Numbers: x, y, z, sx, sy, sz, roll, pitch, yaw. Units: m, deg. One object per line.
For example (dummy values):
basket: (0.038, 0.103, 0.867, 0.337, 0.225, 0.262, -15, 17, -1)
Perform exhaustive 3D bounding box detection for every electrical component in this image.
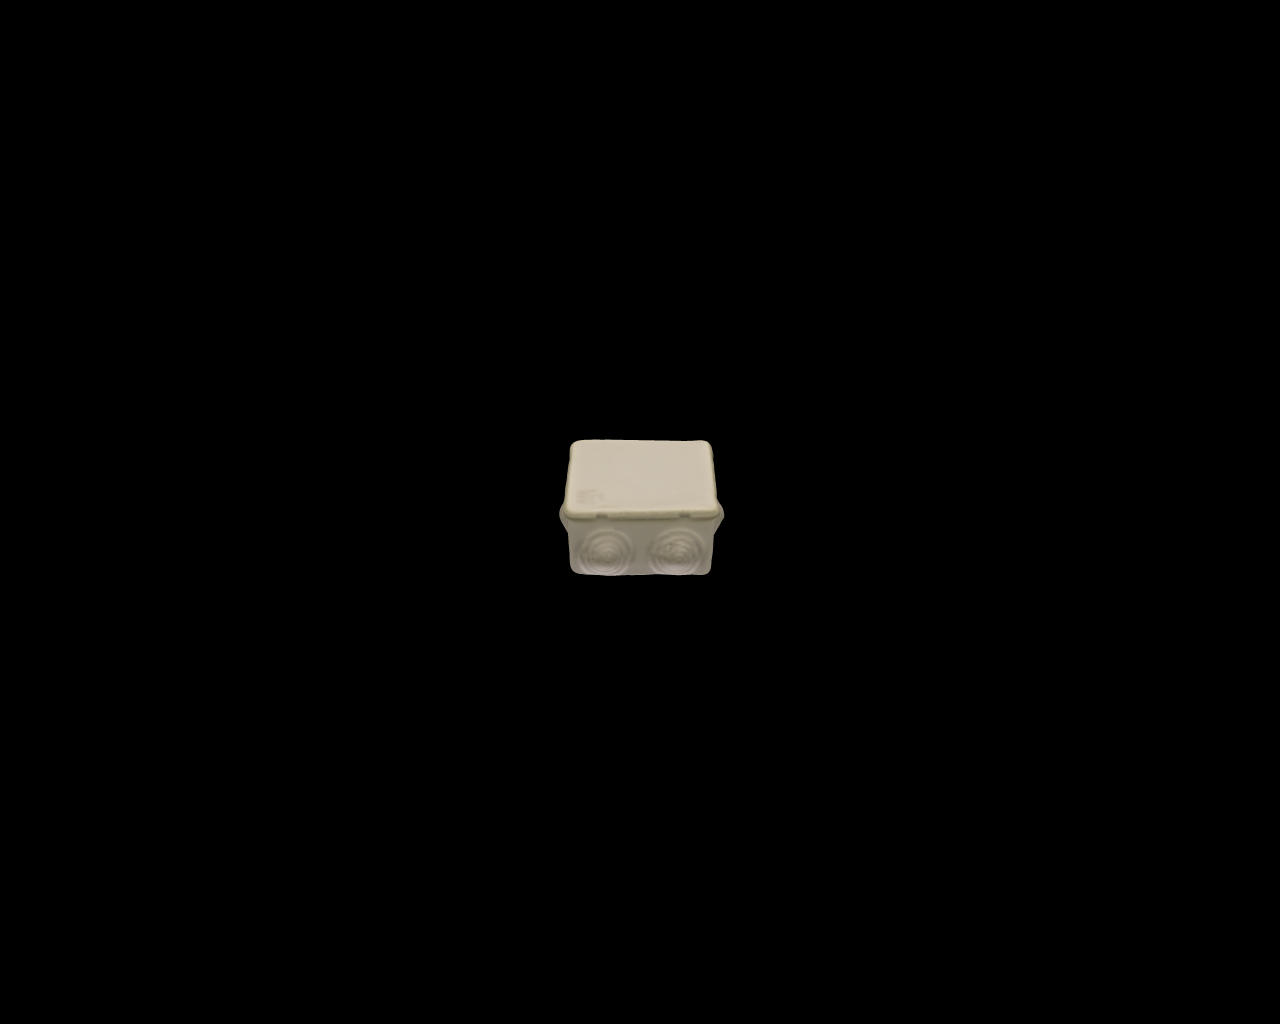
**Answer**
electrical component: (0.001, -0.003, 0.650, 0.100, 0.048, 0.100, 0, 32, 0)
